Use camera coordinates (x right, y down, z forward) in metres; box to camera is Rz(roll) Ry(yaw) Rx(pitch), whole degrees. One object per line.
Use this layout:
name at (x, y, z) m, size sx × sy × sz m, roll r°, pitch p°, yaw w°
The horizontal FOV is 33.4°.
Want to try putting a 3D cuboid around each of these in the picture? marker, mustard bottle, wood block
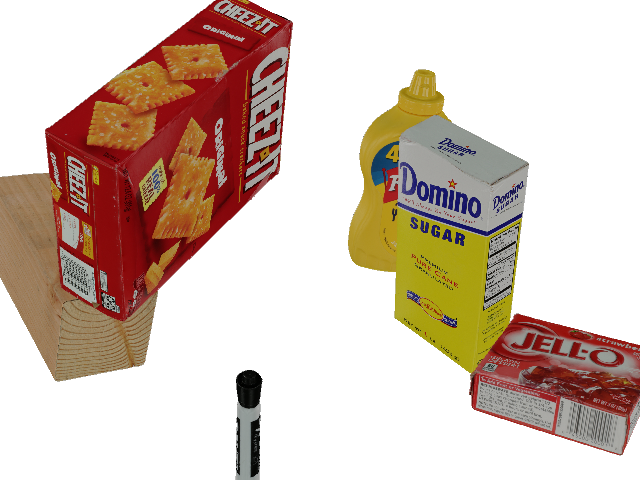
marker at (-0.054, 0.141, 0.795) m, size 0.020 × 0.121 × 0.020 m, roll 2°, pitch 40°, yaw -2°
mustard bottle at (0.083, -0.065, 0.985) m, size 0.096 × 0.192 × 0.058 m, roll 3°, pitch 28°, yaw -7°
wood block at (-0.241, 0.027, 1.010) m, size 0.090 × 0.091 × 0.206 m, roll -7°, pitch 37°, yaw -33°

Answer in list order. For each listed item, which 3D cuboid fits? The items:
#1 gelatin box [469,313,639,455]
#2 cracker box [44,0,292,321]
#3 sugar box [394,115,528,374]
gelatin box at (0.139, 0.078, 0.605) m, size 0.089 × 0.030 × 0.073 m, roll 15°, pitch 30°, yaw 25°
cracker box at (-0.108, -0.064, 0.810) m, size 0.072 × 0.164 × 0.213 m, roll 28°, pitch 49°, yaw 18°
sugar box at (0.100, 0.005, 0.791) m, size 0.048 × 0.176 × 0.093 m, roll -29°, pitch 44°, yaw -29°
